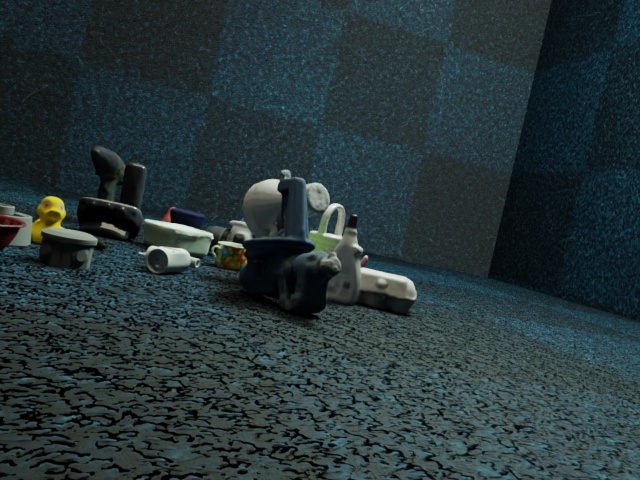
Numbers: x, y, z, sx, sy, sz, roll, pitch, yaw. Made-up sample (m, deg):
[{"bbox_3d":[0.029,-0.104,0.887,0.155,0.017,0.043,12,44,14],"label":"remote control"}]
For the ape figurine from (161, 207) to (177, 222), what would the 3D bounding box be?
[{"bbox_3d":[-0.418,-0.046,1.621,0.076,0.092,0.077,11,3,-21],"label":"ape figurine"}]

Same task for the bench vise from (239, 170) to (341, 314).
[{"bbox_3d":[-0.034,0.001,0.934,0.206,0.220,0.122,14,3,29],"label":"bench vise"}]

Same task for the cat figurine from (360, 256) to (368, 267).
[{"bbox_3d":[0.076,0.055,1.473,0.067,0.118,0.127,10,3,-40],"label":"cat figurine"}]

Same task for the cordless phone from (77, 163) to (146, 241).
[{"bbox_3d":[-0.490,-0.099,1.363,0.148,0.185,0.094,12,2,-13],"label":"cordless phone"}]

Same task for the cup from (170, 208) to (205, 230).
[{"bbox_3d":[-0.367,-0.034,1.549,0.092,0.095,0.117,11,3,-22],"label":"cup"}]

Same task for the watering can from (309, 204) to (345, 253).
[{"bbox_3d":[0.012,0.005,1.391,0.172,0.194,0.101,13,2,11],"label":"watering can"}]

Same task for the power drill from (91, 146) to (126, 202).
[{"bbox_3d":[-0.566,-0.134,1.507,0.075,0.208,0.229,12,2,-5],"label":"power drill"}]

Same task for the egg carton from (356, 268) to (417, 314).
[{"bbox_3d":[0.123,0.102,1.177,0.150,0.069,0.107,13,2,7],"label":"egg carton"}]

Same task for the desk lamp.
[{"bbox_3d":[-0.061,-0.009,1.087,0.118,0.213,0.202,10,3,-40],"label":"desk lamp"}]

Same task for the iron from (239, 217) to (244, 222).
[{"bbox_3d":[-0.167,-0.017,1.637,0.119,0.141,0.257,11,3,-32],"label":"iron"}]

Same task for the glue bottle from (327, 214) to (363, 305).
[{"bbox_3d":[0.050,0.035,1.116,0.078,0.173,0.037,13,3,22],"label":"glue bottle"}]

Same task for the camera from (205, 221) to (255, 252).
[{"bbox_3d":[-0.219,-0.001,1.468,0.136,0.101,0.143,13,2,16],"label":"camera"}]

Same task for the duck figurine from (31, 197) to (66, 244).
[{"bbox_3d":[-0.500,-0.038,1.058,0.078,0.086,0.104,11,3,-35],"label":"duck figurine"}]
